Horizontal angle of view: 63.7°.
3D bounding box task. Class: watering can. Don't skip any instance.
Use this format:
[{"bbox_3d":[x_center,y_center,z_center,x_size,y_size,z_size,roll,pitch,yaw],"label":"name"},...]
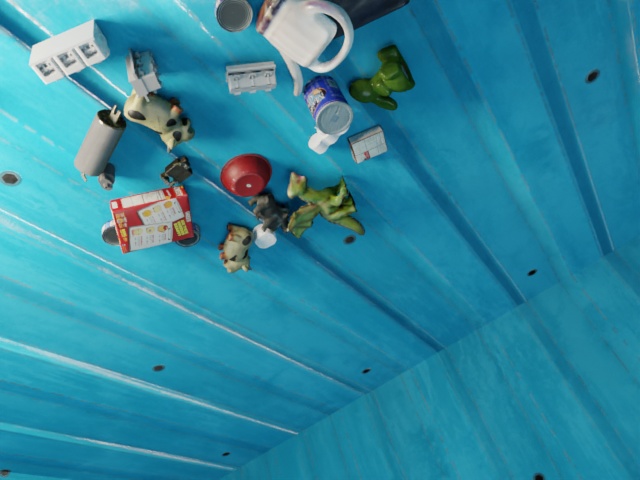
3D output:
[{"bbox_3d":[-0.059,-0.478,1.253,0.223,0.344,0.106,34,65,-16],"label":"watering can"}]

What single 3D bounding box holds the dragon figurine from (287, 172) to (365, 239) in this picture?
[{"bbox_3d":[0.005,-0.086,1.714,0.243,0.125,0.401,-25,137,2],"label":"dragon figurine"}]
